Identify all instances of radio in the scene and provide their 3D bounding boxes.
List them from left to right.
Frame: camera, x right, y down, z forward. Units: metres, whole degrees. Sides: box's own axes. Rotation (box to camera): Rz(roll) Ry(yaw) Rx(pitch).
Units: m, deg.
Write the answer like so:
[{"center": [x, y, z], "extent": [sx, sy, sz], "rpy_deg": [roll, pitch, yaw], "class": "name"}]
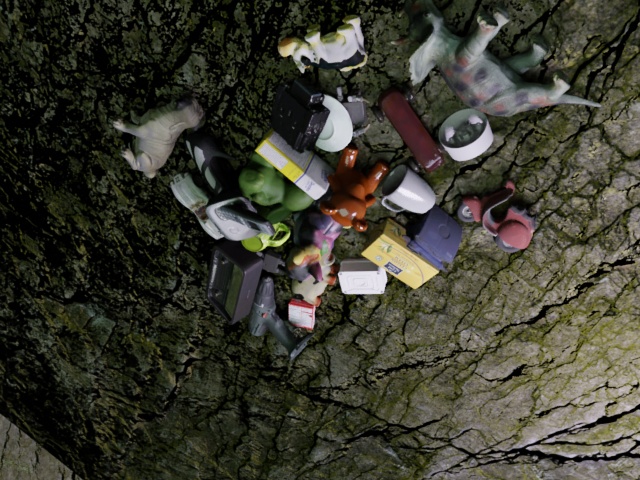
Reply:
[{"center": [-0.239, 0.109, 1.462], "extent": [0.131, 0.073, 0.229], "rpy_deg": [40, 133, 22], "class": "radio"}]

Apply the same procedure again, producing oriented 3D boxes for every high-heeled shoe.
[{"center": [-0.261, -0.141, 1.306], "extent": [0.145, 0.086, 0.248], "rpy_deg": [20, 133, 15], "class": "high-heeled shoe"}]

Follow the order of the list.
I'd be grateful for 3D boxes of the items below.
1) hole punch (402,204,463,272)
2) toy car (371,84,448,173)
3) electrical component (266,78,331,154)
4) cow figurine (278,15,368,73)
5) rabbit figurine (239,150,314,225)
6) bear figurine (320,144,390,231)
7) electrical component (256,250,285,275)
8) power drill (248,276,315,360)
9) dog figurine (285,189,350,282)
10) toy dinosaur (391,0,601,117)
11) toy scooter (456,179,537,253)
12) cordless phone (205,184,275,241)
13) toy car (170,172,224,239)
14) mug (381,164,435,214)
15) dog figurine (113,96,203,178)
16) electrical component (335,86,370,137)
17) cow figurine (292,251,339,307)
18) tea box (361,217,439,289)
[{"center": [0.263, -0.009, 1.231], "extent": [0.142, 0.116, 0.092], "rpy_deg": [39, 119, -16], "class": "hole punch"}, {"center": [0.189, -0.228, 1.115], "extent": [0.089, 0.053, 0.202], "rpy_deg": [-36, 114, 13], "class": "toy car"}, {"center": [-0.044, -0.265, 1.121], "extent": [0.115, 0.058, 0.134], "rpy_deg": [44, 134, 21], "class": "electrical component"}, {"center": [0.005, -0.369, 1.052], "extent": [0.167, 0.068, 0.098], "rpy_deg": [-6, 131, 22], "class": "cow figurine"}, {"center": [-0.099, -0.107, 1.250], "extent": [0.170, 0.121, 0.159], "rpy_deg": [22, 137, 3], "class": "rabbit figurine"}, {"center": [0.071, -0.109, 1.133], "extent": [0.120, 0.196, 0.131], "rpy_deg": [27, 111, -2], "class": "bear figurine"}, {"center": [-0.133, 0.060, 1.456], "extent": [0.094, 0.021, 0.063], "rpy_deg": [22, 131, -2], "class": "electrical component"}, {"center": [-0.118, 0.230, 1.517], "extent": [0.207, 0.086, 0.232], "rpy_deg": [37, 135, 9], "class": "power drill"}, {"center": [-0.003, -0.004, 1.228], "extent": [0.108, 0.219, 0.191], "rpy_deg": [40, 118, -19], "class": "dog figurine"}, {"center": [0.309, -0.302, 0.987], "extent": [0.404, 0.131, 0.192], "rpy_deg": [34, 141, -17], "class": "toy dinosaur"}, {"center": [0.404, -0.059, 1.172], "extent": [0.184, 0.075, 0.135], "rpy_deg": [34, 128, -5], "class": "toy scooter"}, {"center": [-0.156, -0.038, 1.213], "extent": [0.184, 0.089, 0.146], "rpy_deg": [25, 157, 33], "class": "cordless phone"}, {"center": [-0.298, -0.088, 1.366], "extent": [0.073, 0.056, 0.201], "rpy_deg": [-23, 118, 30], "class": "toy car"}, {"center": [0.196, -0.098, 1.198], "extent": [0.107, 0.081, 0.109], "rpy_deg": [30, 125, -19], "class": "mug"}, {"center": [-0.346, -0.232, 1.226], "extent": [0.191, 0.121, 0.172], "rpy_deg": [-3, 128, 16], "class": "dog figurine"}, {"center": [0.069, -0.268, 1.123], "extent": [0.078, 0.045, 0.102], "rpy_deg": [5, 128, 11], "class": "electrical component"}, {"center": [-0.020, 0.077, 1.400], "extent": [0.127, 0.085, 0.194], "rpy_deg": [22, 131, -9], "class": "cow figurine"}, {"center": [0.198, 0.034, 1.302], "extent": [0.169, 0.068, 0.098], "rpy_deg": [31, 136, -10], "class": "tea box"}]
